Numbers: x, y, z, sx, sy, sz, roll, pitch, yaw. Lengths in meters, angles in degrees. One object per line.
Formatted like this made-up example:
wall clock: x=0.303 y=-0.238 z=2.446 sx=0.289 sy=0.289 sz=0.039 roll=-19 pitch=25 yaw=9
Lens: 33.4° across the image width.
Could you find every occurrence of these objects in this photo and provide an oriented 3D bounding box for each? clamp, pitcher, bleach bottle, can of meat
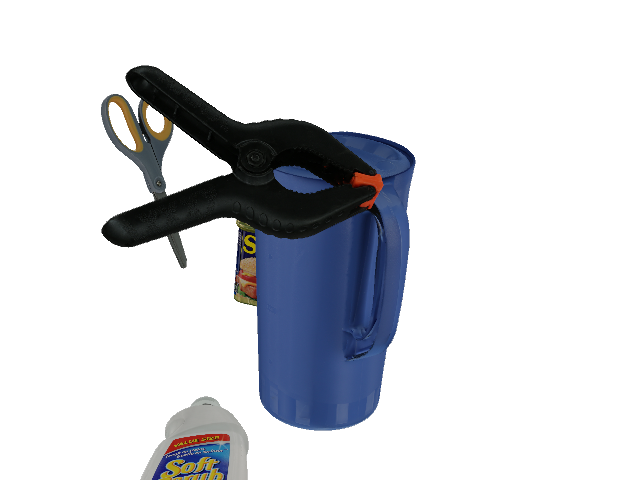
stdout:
clamp: x=-0.049 y=-0.052 z=0.659 sx=0.171 sy=0.120 sz=0.039 roll=1 pitch=-18 yaw=-16
pitcher: x=0.010 y=0.039 z=0.901 sx=0.145 sy=0.243 sz=0.149 roll=8 pitch=23 yaw=13
bleach bottle: x=-0.112 y=0.209 z=0.891 sx=0.102 sy=0.068 sz=0.251 roll=-2 pitch=24 yaw=-1
can of meat: x=-0.038 y=0.025 z=1.088 sx=0.102 sy=0.084 sz=0.057 roll=12 pitch=17 yaw=20

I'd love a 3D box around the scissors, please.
scissors: x=-0.173 y=-0.077 z=1.183 sx=0.016 sy=0.201 sz=0.096 roll=-15 pitch=20 yaw=46
